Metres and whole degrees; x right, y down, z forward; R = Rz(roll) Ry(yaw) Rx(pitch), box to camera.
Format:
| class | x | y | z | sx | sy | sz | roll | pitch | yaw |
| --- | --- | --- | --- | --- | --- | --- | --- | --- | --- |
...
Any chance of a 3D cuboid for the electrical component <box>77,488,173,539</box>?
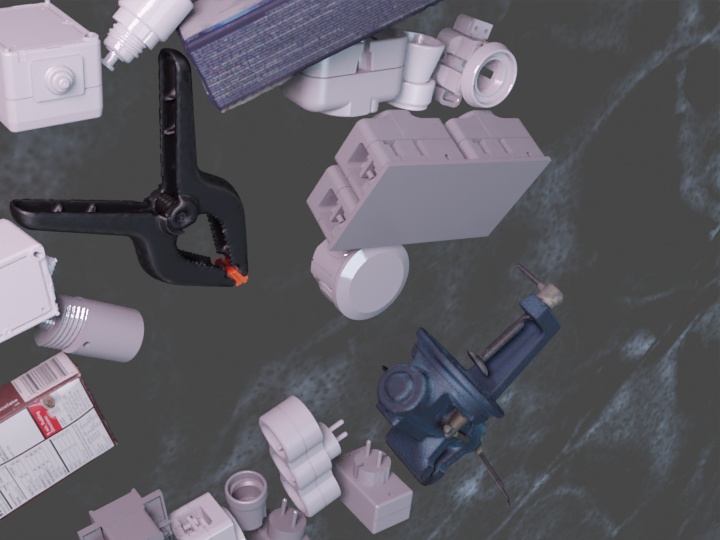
| class | x | y | z | sx | sy | sz | roll | pitch | yaw |
| --- | --- | --- | --- | --- | --- | --- | --- | --- | --- |
| electrical component | -0.198 | 0.265 | 0.963 | 0.079 | 0.063 | 0.121 | -25 | 131 | -26 |

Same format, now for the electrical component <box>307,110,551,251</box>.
| class | x | y | z | sx | sy | sz | roll | pitch | yaw |
| --- | --- | --- | --- | --- | --- | --- | --- | --- | --- |
| electrical component | 0.058 | -0.079 | 0.927 | 0.186 | 0.060 | 0.105 | -6 | 146 | -38 |

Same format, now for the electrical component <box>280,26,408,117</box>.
| class | x | y | z | sx | sy | sz | roll | pitch | yaw |
| --- | --- | --- | --- | --- | --- | --- | --- | --- | --- |
| electrical component | -0.013 | -0.158 | 0.846 | 0.095 | 0.054 | 0.059 | -15 | 126 | -33 |

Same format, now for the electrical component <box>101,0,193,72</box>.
| class | x | y | z | sx | sy | sz | roll | pitch | yaw |
| --- | --- | --- | --- | --- | --- | --- | --- | --- | --- |
| electrical component | -0.149 | -0.169 | 0.732 | 0.078 | 0.040 | 0.040 | -51 | 138 | -1 |

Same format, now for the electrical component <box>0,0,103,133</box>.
| class | x | y | z | sx | sy | sz | roll | pitch | yaw |
| --- | --- | --- | --- | --- | --- | --- | --- | --- | --- |
| electrical component | -0.203 | -0.123 | 0.674 | 0.062 | 0.096 | 0.061 | -17 | 128 | -33 |

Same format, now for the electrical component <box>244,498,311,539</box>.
| class | x | y | z | sx | sy | sz | roll | pitch | yaw |
| --- | --- | --- | --- | --- | --- | --- | --- | --- | --- |
| electrical component | -0.074 | 0.261 | 1.056 | 0.043 | 0.077 | 0.079 | -11 | 123 | -36 |

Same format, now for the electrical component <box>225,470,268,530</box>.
| class | x | y | z | sx | sy | sz | roll | pitch | yaw |
| --- | --- | --- | --- | --- | --- | --- | --- | --- | --- |
| electrical component | -0.108 | 0.221 | 1.030 | 0.040 | 0.040 | 0.046 | -25 | 136 | -27 |

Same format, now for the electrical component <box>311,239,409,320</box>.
| class | x | y | z | sx | sy | sz | roll | pitch | yaw |
| --- | --- | --- | --- | --- | --- | --- | --- | --- | --- |
| electrical component | 0.000 | 0.000 | 0.965 | 0.080 | 0.051 | 0.080 | -22 | 129 | -29 |

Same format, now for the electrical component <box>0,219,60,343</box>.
| class | x | y | z | sx | sy | sz | roll | pitch | yaw |
| --- | --- | --- | --- | --- | --- | --- | --- | --- | --- |
| electrical component | -0.258 | 0.009 | 0.746 | 0.096 | 0.061 | 0.061 | -30 | 133 | -33 |

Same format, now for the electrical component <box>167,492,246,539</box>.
| class | x | y | z | sx | sy | sz | roll | pitch | yaw |
| --- | --- | --- | --- | --- | --- | --- | --- | --- | --- |
| electrical component | -0.143 | 0.261 | 1.017 | 0.056 | 0.050 | 0.089 | -26 | 132 | -25 |

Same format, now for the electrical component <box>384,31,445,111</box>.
| class | x | y | z | sx | sy | sz | roll | pitch | yaw |
| --- | --- | --- | --- | --- | --- | --- | --- | --- | --- |
| electrical component | 0.043 | -0.166 | 0.896 | 0.045 | 0.045 | 0.055 | -7 | 122 | -38 |

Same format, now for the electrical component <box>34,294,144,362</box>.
| class | x | y | z | sx | sy | sz | roll | pitch | yaw |
| --- | --- | --- | --- | --- | --- | --- | --- | --- | --- |
| electrical component | -0.210 | 0.043 | 0.818 | 0.081 | 0.043 | 0.043 | 17 | 105 | -46 |

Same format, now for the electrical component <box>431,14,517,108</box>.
| class | x | y | z | sx | sy | sz | roll | pitch | yaw |
| --- | --- | --- | --- | --- | --- | --- | --- | --- | --- |
| electrical component | 0.098 | -0.174 | 0.929 | 0.058 | 0.057 | 0.078 | 6 | 113 | -43 |

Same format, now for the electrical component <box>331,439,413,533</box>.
| class | x | y | z | sx | sy | sz | roll | pitch | yaw |
| --- | --- | --- | --- | --- | --- | --- | --- | --- | --- |
| electrical component | 0.011 | 0.207 | 1.090 | 0.047 | 0.083 | 0.075 | -16 | 126 | -33 |

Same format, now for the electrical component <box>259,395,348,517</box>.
| class | x | y | z | sx | sy | sz | roll | pitch | yaw |
| --- | --- | --- | --- | --- | --- | --- | --- | --- | --- |
| electrical component | -0.044 | 0.172 | 1.041 | 0.074 | 0.052 | 0.138 | -33 | 135 | -20 |
